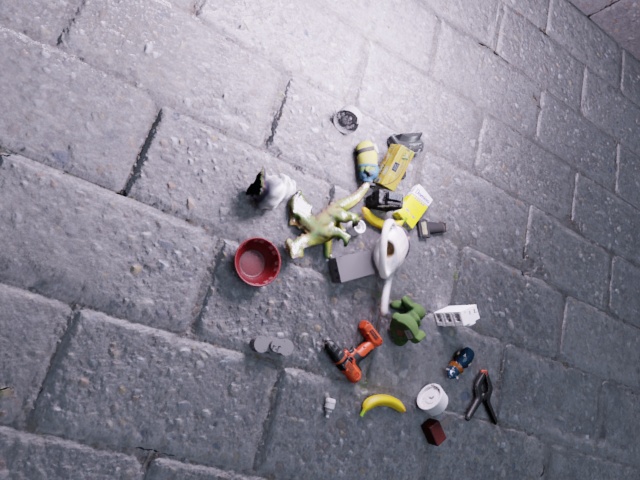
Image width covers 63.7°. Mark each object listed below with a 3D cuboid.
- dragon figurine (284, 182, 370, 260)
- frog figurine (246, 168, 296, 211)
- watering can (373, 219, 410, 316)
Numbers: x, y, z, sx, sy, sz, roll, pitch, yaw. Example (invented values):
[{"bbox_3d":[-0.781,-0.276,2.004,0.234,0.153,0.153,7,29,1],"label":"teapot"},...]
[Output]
[{"bbox_3d":[0.006,-0.091,1.810,0.241,0.120,0.418,31,65,-13],"label":"dragon figurine"},{"bbox_3d":[-0.146,-0.160,1.727,0.159,0.124,0.136,13,107,-36],"label":"frog figurine"},{"bbox_3d":[0.256,0.082,1.884,0.227,0.104,0.343,-35,128,-61],"label":"watering can"}]
